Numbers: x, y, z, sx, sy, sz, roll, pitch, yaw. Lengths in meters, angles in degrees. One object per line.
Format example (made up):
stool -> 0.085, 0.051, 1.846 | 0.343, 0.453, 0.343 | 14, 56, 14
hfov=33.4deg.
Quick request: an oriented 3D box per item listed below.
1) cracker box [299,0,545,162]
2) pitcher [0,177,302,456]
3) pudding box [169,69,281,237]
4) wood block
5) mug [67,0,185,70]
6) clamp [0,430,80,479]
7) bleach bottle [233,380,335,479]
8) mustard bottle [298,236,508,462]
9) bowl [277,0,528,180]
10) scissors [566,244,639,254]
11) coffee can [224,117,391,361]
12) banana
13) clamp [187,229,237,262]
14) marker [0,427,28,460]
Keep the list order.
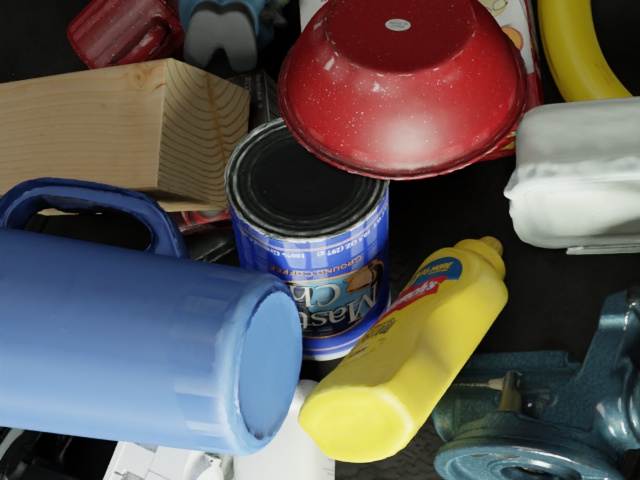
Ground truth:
cracker box -> 0.071, -0.159, 0.771 | 0.164, 0.072, 0.214 | -9, 75, 18
pitcher -> -0.136, 0.052, 0.668 | 0.243, 0.144, 0.149 | 5, 110, 22
pudding box -> -0.072, -0.065, 0.816 | 0.090, 0.039, 0.113 | -11, 73, 20
wood block -> -0.161, -0.070, 0.793 | 0.206, 0.090, 0.091 | -1, 81, 36
mug -> -0.141, -0.159, 0.831 | 0.081, 0.093, 0.117 | -41, 29, 12
clamp -> -0.202, 0.157, 0.780 | 0.210, 0.036, 0.164 | -41, 29, 36
bleach bottle -> -0.020, 0.222, 0.695 | 0.068, 0.102, 0.251 | -5, 75, 10
mustard bottle -> 0.069, 0.057, 0.686 | 0.058, 0.191, 0.096 | 49, 141, -5
bowl -> 0.050, -0.116, 0.664 | 0.162, 0.055, 0.162 | -3, 54, 4
scissors -> 0.248, 0.001, 0.611 | 0.096, 0.201, 0.016 | -8, 84, 60
coffee can -> -0.005, 0.001, 0.706 | 0.103, 0.140, 0.103 | -2, 53, 2
banana -> 0.189, -0.141, 0.745 | 0.069, 0.037, 0.198 | -17, 73, -3
clamp -> -0.134, 0.039, 0.814 | 0.172, 0.039, 0.120 | 13, 83, 22
marker -> -0.245, 0.160, 0.837 | 0.020, 0.020, 0.121 | 36, 91, 23
